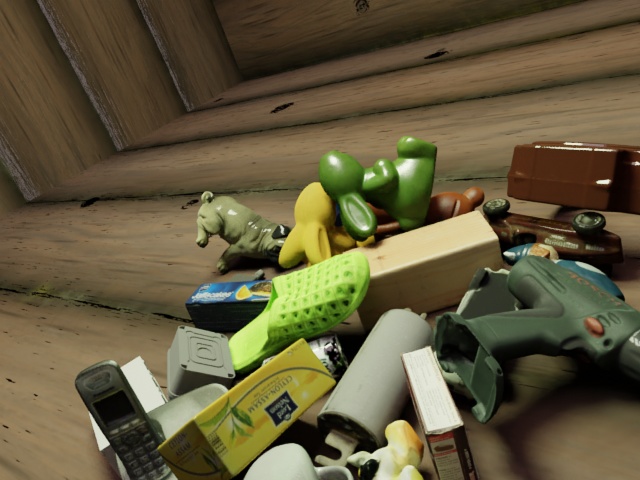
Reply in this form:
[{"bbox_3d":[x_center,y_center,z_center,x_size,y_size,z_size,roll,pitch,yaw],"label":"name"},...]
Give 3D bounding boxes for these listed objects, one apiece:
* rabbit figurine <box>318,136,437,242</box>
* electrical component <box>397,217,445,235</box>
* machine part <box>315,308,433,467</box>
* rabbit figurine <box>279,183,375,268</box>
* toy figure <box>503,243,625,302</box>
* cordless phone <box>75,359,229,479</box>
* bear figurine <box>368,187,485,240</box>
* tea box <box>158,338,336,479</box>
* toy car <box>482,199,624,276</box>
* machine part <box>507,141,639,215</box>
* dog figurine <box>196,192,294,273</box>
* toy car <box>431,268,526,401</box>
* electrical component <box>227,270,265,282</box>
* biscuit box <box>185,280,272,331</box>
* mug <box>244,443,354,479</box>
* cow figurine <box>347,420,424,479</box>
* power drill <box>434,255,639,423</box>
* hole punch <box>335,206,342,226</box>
[{"bbox_3d":[0.078,-0.076,0.822,0.170,0.159,0.121,10,-7,2],"label":"rabbit figurine"},{"bbox_3d":[0.146,0.020,0.831,0.119,0.074,0.048,-20,25,10],"label":"electrical component"},{"bbox_3d":[0.070,0.159,0.612,0.079,0.079,0.243,-1,31,35],"label":"machine part"},{"bbox_3d":[-0.002,-0.003,0.871,0.122,0.173,0.162,2,30,32],"label":"rabbit figurine"},{"bbox_3d":[0.297,0.045,0.668,0.058,0.064,0.155,-33,40,-11],"label":"toy figure"},{"bbox_3d":[-0.174,0.193,0.605,0.147,0.184,0.089,-25,21,-7],"label":"cordless phone"},{"bbox_3d":[0.171,-0.049,0.923,0.196,0.120,0.132,12,-11,9],"label":"bear figurine"},{"bbox_3d":[-0.073,0.184,0.571,0.169,0.068,0.098,-26,-16,-51],"label":"tea box"},{"bbox_3d":[0.305,-0.002,0.735,0.053,0.089,0.202,-33,30,-25],"label":"toy car"},{"bbox_3d":[0.387,-0.088,0.749,0.201,0.087,0.201,-4,13,-36],"label":"machine part"},{"bbox_3d":[-0.129,-0.027,1.023,0.191,0.172,0.121,-11,37,36],"label":"dog figurine"},{"bbox_3d":[0.194,0.102,0.642,0.074,0.056,0.202,24,45,24],"label":"toy car"},{"bbox_3d":[-0.146,0.083,0.981,0.063,0.021,0.094,6,37,45],"label":"electrical component"},{"bbox_3d":[-0.122,0.106,0.873,0.203,0.062,0.059,-6,28,28],"label":"biscuit box"},{"bbox_3d":[-0.023,0.223,0.472,0.110,0.080,0.107,-25,11,3],"label":"mug"},{"bbox_3d":[0.057,0.242,0.475,0.098,0.068,0.167,-29,21,19],"label":"cow figurine"},{"bbox_3d":[0.234,0.106,0.529,0.207,0.085,0.232,-17,39,-14],"label":"power drill"},{"bbox_3d":[0.019,-0.040,1.027,0.116,0.092,0.142,-37,33,-23],"label":"hole punch"}]
